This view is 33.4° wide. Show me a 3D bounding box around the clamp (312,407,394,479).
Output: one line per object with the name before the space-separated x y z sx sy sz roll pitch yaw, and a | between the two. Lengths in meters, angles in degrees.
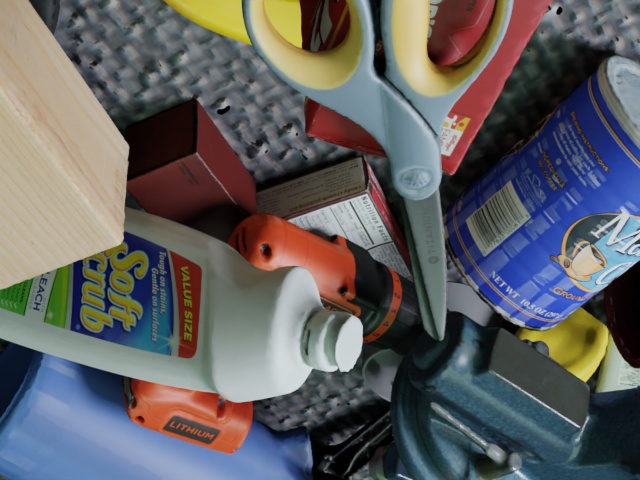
clamp | 0.007 0.193 0.844 0.172 0.120 0.039 -38 96 32

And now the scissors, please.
scissors | 0.016 -0.033 0.385 0.096 0.016 0.202 5 134 -4

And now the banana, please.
banana | 0.010 -0.130 0.576 0.198 0.037 0.069 -6 128 3

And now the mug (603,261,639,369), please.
mug | 0.245 0.025 0.714 0.081 0.093 0.117 -4 99 -6

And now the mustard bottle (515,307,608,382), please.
mustard bottle | 0.150 0.137 0.812 0.058 0.096 0.192 38 138 21

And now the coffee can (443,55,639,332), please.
coffee can | 0.157 -0.025 0.640 0.102 0.103 0.141 26 128 -26

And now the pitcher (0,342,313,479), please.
pitcher | -0.139 0.168 0.795 0.242 0.149 0.145 34 151 -27

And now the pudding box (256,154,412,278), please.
pudding box | -0.005 0.001 0.702 0.113 0.039 0.090 -19 133 12

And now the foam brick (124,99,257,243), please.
foam brick | -0.078 -0.035 0.653 0.053 0.051 0.078 -21 132 14

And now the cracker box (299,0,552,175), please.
cracker box | 0.042 -0.160 0.423 0.072 0.213 0.164 12 133 -14

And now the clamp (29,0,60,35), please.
clamp | -0.202 -0.107 0.585 0.210 0.036 0.164 -31 128 24

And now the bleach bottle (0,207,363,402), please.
bleach bottle | -0.090 0.028 0.599 0.251 0.102 0.068 9 167 30

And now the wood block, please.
wood block | -0.185 -0.079 0.525 0.091 0.090 0.206 -20 133 12

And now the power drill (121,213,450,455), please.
power drill | -0.025 0.071 0.702 0.184 0.057 0.188 29 125 -34
